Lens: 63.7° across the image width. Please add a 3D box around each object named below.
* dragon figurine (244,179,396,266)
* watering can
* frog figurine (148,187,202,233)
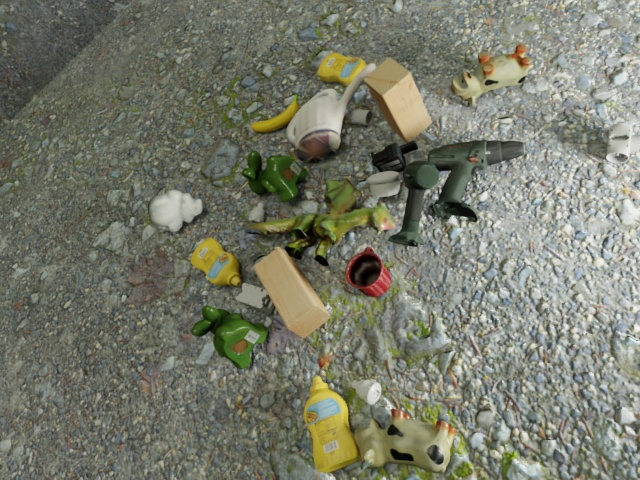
[{"bbox_3d":[0.004,-0.069,1.378,0.412,0.119,0.247,16,55,32],"label":"dragon figurine"},{"bbox_3d":[0.024,-0.356,1.488,0.343,0.103,0.229,-26,51,36],"label":"watering can"},{"bbox_3d":[-0.449,-0.088,1.604,0.160,0.123,0.136,14,104,24],"label":"frog figurine"}]
